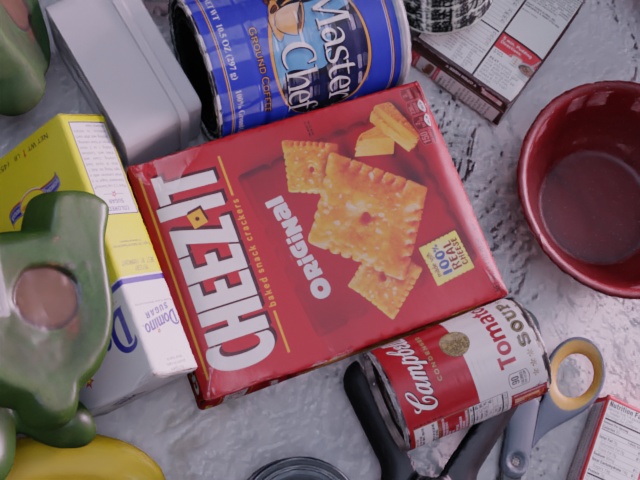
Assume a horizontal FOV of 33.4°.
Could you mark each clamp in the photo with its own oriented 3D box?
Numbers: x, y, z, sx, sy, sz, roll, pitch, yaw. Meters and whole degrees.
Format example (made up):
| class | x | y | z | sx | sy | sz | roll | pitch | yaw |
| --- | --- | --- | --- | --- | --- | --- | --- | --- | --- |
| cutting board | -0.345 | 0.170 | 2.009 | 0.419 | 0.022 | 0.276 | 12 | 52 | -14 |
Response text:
| class | x | y | z | sx | sy | sz | roll | pitch | yaw |
| --- | --- | --- | --- | --- | --- | --- | --- | --- | --- |
| clamp | 0.062 | 0.160 | 0.708 | 0.120 | 0.039 | 0.171 | 11 | 74 | 9 |

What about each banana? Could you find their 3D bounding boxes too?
| class | x | y | z | sx | sy | sz | roll | pitch | yaw |
| --- | --- | --- | --- | --- | --- | --- | --- | --- | --- |
| banana | -0.182 | 0.157 | 0.666 | 0.197 | 0.037 | 0.069 | -3 | 76 | -11 |

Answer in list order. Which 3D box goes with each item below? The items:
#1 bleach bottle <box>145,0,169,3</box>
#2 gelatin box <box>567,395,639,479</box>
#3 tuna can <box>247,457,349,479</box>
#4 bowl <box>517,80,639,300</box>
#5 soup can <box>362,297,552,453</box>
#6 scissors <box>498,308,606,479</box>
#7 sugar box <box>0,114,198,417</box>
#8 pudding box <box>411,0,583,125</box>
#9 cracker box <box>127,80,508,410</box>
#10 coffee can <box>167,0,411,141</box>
| class | x | y | z | sx | sy | sz | roll | pitch | yaw |
| --- | --- | --- | --- | --- | --- | --- | --- | --- | --- |
| bleach bottle | -0.116 | -0.296 | 0.716 | 0.102 | 0.068 | 0.251 | -28 | 114 | -20 |
| gelatin box | 0.213 | 0.162 | 0.738 | 0.073 | 0.030 | 0.089 | 24 | 72 | -2 |
| tuna can | -0.014 | 0.183 | 0.690 | 0.086 | 0.034 | 0.086 | 2 | 75 | -9 |
| bowl | 0.211 | -0.031 | 0.773 | 0.162 | 0.055 | 0.162 | 2 | 75 | -9 |
| soup can | 0.087 | 0.085 | 0.678 | 0.102 | 0.068 | 0.068 | -21 | 80 | -8 |
| scissors | 0.153 | 0.147 | 0.737 | 0.096 | 0.016 | 0.202 | 2 | 75 | -6 |
| sugar box | -0.150 | 0.019 | 0.678 | 0.048 | 0.093 | 0.176 | -5 | 69 | -53 |
| pudding box | 0.130 | -0.157 | 0.801 | 0.090 | 0.039 | 0.113 | 35 | 70 | 3 |
| cracker box | -0.005 | 0.001 | 0.719 | 0.213 | 0.072 | 0.164 | -18 | 79 | -13 |
| coffee can | -0.022 | -0.135 | 0.735 | 0.140 | 0.103 | 0.103 | -18 | 80 | -14 |
